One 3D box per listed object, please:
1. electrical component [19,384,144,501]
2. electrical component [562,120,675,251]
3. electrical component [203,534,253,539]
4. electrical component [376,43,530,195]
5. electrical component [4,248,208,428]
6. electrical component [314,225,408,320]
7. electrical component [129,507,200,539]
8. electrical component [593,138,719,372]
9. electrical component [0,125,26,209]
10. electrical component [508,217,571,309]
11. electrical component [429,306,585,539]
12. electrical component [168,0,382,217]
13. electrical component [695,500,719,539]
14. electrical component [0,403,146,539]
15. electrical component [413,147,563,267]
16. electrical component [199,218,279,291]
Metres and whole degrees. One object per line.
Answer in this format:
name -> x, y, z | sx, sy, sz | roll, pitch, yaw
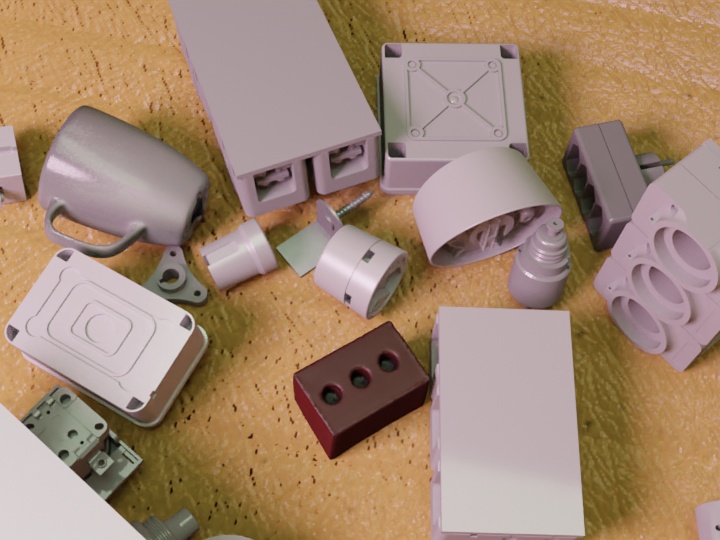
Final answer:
electrical component -> -0.185, 0.110, 0.697 | 0.081, 0.063, 0.042 | 37, 68, 14
electrical component -> 0.204, -0.067, 0.807 | 0.076, 0.047, 0.083 | -11, 65, -8
electrical component -> -0.081, 0.207, 0.661 | 0.080, 0.051, 0.080 | 1, 64, -2
electrical component -> 0.069, -0.115, 0.819 | 0.109, 0.056, 0.108 | 0, 64, -2
electrical component -> -0.169, 0.047, 0.726 | 0.113, 0.057, 0.078 | 28, 74, 10
electrical component -> 0.000, 0.000, 0.763 | 0.047, 0.055, 0.055 | 30, 67, 16
electrical component -> -0.131, 0.175, 0.679 | 0.062, 0.048, 0.048 | -35, 70, -25
electrical component -> 0.220, -0.002, 0.719 | 0.062, 0.150, 0.089 | -36, 71, -19
electrical component -> -0.279, -0.074, 0.792 | 0.055, 0.048, 0.066 | -10, 65, -16
electrical component -> 0.130, -0.007, 0.762 | 0.040, 0.078, 0.040 | 3, 50, -4
electrical component -> 0.093, 0.106, 0.711 | 0.089, 0.061, 0.150 | 2, 64, -2
electrical component -> -0.065, -0.137, 0.809 | 0.105, 0.060, 0.186 | -18, 59, -9
electrical component -> 0.260, 0.189, 0.688 | 0.079, 0.043, 0.077 | 0, 65, -3
electrical component -> -0.208, 0.154, 0.614 | 0.186, 0.060, 0.105 | 40, 66, 11
electrical component -> 0.089, -0.039, 0.761 | 0.099, 0.099, 0.064 | -18, 60, -11
electrical component -> -0.087, -0.010, 0.772 | 0.046, 0.040, 0.040 | -26, 68, -8
